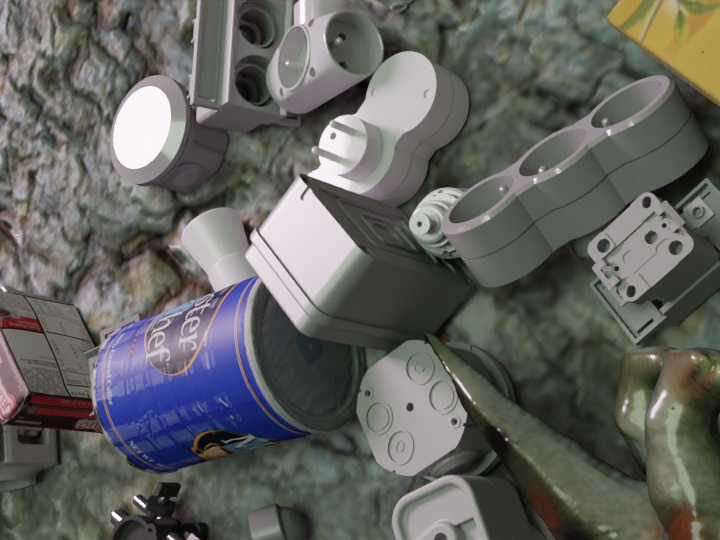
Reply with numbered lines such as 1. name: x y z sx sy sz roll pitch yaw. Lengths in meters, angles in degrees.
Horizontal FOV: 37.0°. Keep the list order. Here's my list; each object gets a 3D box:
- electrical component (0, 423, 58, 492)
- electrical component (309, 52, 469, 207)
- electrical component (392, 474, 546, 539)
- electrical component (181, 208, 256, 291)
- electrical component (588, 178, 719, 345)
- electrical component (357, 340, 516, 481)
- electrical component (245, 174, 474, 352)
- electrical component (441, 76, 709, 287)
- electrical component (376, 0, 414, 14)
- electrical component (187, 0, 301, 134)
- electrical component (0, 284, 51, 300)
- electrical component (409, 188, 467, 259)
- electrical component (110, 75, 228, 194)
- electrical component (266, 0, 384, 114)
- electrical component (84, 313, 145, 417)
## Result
1. electrical component: -0.338 0.150 0.849 0.186 0.105 0.060 -22 68 33
2. electrical component: 0.000 -0.071 0.653 0.138 0.074 0.052 -54 54 15
3. electrical component: 0.064 0.158 0.561 0.054 0.059 0.095 -33 62 28
4. electrical component: -0.089 -0.004 0.730 0.044 0.044 0.065 -43 62 23
5. electrical component: 0.149 -0.006 0.529 0.081 0.064 0.042 -46 55 21
6. electrical component: 0.042 0.078 0.601 0.080 0.051 0.080 -9 75 37
7. electrical component: 0.000 0.000 0.612 0.057 0.113 0.078 -52 54 18
8. electrical component: 0.119 -0.032 0.560 0.138 0.073 0.052 -33 20 10
9. electrical component: 0.023 -0.212 0.675 0.096 0.062 0.061 -30 63 29
10. electrical component: -0.080 -0.161 0.742 0.063 0.079 0.121 -16 69 58
11. electrical component: -0.275 0.034 0.863 0.040 0.046 0.040 -10 74 36
12. electrical component: 0.049 -0.026 0.606 0.040 0.078 0.040 2 94 27
13. electrical component: -0.140 -0.097 0.784 0.080 0.051 0.080 -9 74 36
14. electrical component: -0.024 -0.149 0.689 0.077 0.044 0.079 -18 71 56
15. electrical component: -0.151 0.076 0.745 0.042 0.064 0.081 -24 66 33
